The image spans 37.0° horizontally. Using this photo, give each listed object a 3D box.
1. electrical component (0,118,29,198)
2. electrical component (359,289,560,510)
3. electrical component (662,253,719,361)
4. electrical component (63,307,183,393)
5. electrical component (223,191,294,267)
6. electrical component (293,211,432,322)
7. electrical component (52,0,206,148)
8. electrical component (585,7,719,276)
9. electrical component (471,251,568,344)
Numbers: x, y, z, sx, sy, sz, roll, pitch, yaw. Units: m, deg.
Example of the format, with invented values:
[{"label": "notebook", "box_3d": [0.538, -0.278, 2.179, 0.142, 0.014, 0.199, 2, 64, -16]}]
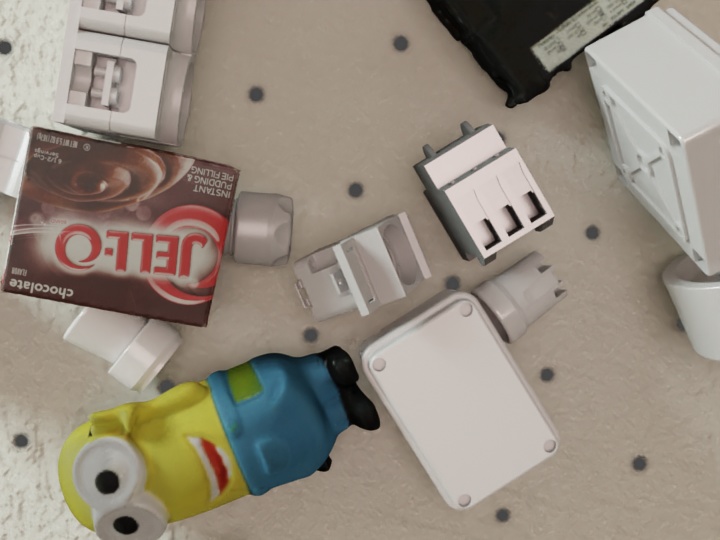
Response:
[{"label": "electrical component", "box_3d": [-0.224, -0.054, 0.613, 0.138, 0.052, 0.073, 19, 92, -6]}, {"label": "electrical component", "box_3d": [0.058, 0.076, 0.641, 0.078, 0.057, 0.113, -32, 95, -2]}, {"label": "electrical component", "box_3d": [0.239, 0.016, 0.629, 0.108, 0.108, 0.060, -21, 101, -3]}, {"label": "electrical component", "box_3d": [-0.138, 0.039, 0.630, 0.055, 0.045, 0.045, 39, 90, -6]}, {"label": "electrical component", "box_3d": [-0.071, -0.025, 0.632, 0.062, 0.043, 0.043, 4, 93, -3]}, {"label": "electrical component", "box_3d": [0.000, 0.000, 0.624, 0.064, 0.081, 0.042, -21, 95, 27]}, {"label": "electrical component", "box_3d": [-0.120, -0.148, 0.596, 0.062, 0.089, 0.150, 9, 93, -5]}, {"label": "electrical component", "box_3d": [0.182, -0.072, 0.596, 0.056, 0.108, 0.108, -28, 132, 0]}, {"label": "electrical component", "box_3d": [0.097, 0.016, 0.650, 0.046, 0.040, 0.040, -36, 96, -8]}]
